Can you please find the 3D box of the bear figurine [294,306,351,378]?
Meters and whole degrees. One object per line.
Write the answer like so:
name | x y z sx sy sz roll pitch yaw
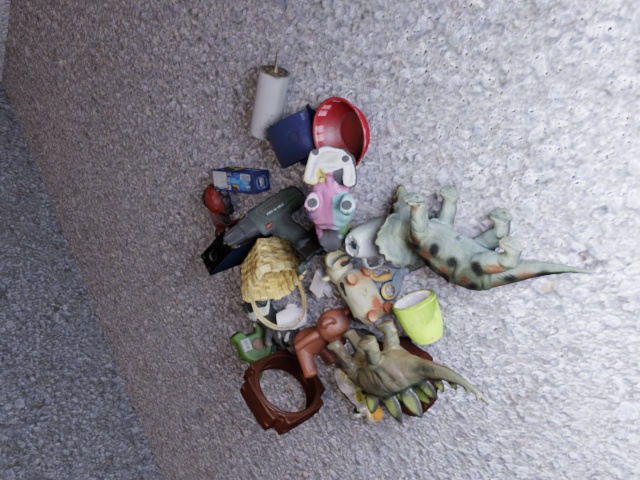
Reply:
bear figurine | 0.021 0.251 1.354 0.196 0.120 0.132 -35 81 45

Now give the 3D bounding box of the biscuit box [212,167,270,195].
biscuit box | -0.223 -0.169 1.509 0.203 0.063 0.059 13 113 46

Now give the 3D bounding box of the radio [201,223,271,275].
radio | -0.247 0.018 1.557 0.229 0.131 0.073 -41 75 49

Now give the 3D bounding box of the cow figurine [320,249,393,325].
cow figurine | 0.076 0.106 1.245 0.195 0.085 0.127 58 152 8

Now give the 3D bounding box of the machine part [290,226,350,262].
machine part | -0.003 -0.004 1.274 0.084 0.139 0.039 54 174 14

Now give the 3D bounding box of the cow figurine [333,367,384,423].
cow figurine | 0.092 0.388 1.360 0.167 0.068 0.098 62 146 16

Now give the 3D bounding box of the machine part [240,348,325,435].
machine part | -0.101 0.414 1.490 0.202 0.201 0.087 51 135 23

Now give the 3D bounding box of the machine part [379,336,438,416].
machine part | 0.194 0.307 1.218 0.180 0.056 0.179 23 123 42

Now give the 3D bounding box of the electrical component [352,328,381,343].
electrical component | 0.112 0.252 1.318 0.094 0.021 0.063 23 122 42

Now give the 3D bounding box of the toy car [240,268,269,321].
toy car | -0.188 0.135 1.556 0.073 0.056 0.202 -34 53 37

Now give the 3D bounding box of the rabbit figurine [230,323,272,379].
rabbit figurine | -0.198 0.344 1.672 0.159 0.121 0.170 56 157 7

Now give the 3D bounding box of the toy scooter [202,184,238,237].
toy scooter | -0.283 -0.081 1.606 0.135 0.075 0.183 -2 106 50

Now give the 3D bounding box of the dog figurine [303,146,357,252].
dog figurine | 0.026 -0.080 1.163 0.219 0.109 0.191 78 -167 -72

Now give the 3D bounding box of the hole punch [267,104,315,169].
hole punch | -0.051 -0.236 1.265 0.116 0.092 0.142 -27 80 47

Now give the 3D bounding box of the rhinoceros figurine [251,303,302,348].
rhinoceros figurine | -0.121 0.246 1.557 0.191 0.073 0.112 39 120 36

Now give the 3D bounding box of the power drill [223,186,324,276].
power drill | -0.097 -0.007 1.338 0.207 0.232 0.086 46 175 12

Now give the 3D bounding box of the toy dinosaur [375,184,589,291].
toy dinosaur | 0.257 0.021 0.991 0.405 0.131 0.192 36 142 30

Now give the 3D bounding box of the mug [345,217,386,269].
mug | 0.105 0.011 1.163 0.081 0.107 0.109 22 118 45

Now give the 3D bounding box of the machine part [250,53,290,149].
machine part | -0.124 -0.333 1.317 0.079 0.079 0.243 41 131 32

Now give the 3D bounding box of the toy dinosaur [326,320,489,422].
toy dinosaur | 0.152 0.274 1.130 0.198 0.105 0.471 61 152 -3
